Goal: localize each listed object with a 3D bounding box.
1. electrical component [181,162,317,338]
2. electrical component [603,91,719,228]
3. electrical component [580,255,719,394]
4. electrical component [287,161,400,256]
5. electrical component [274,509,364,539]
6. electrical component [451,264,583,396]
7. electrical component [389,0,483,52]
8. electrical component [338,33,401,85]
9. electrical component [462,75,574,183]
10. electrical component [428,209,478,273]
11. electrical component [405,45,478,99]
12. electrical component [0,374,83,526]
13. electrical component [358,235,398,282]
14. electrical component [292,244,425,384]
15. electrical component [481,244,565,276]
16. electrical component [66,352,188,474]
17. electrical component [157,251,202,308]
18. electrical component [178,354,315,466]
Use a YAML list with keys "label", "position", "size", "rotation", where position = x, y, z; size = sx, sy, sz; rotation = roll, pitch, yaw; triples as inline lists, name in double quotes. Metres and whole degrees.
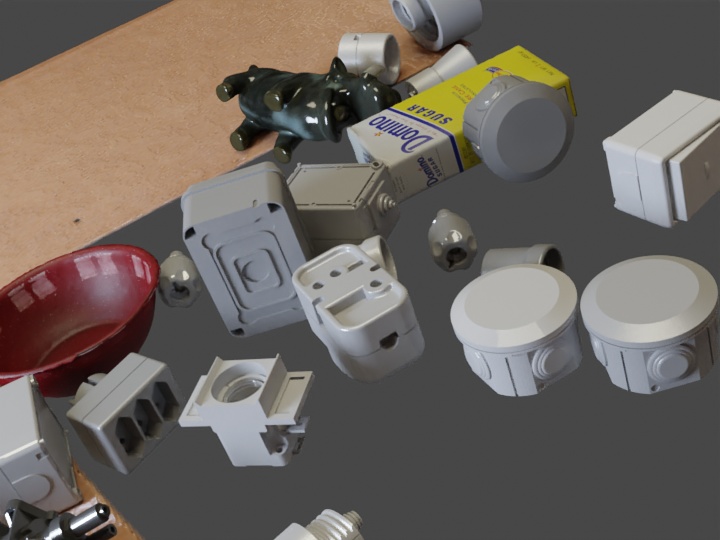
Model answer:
- label: "electrical component"
  position: [-0.078, -0.015, 0.794]
  size: [0.078, 0.113, 0.057]
  rotation: [-17, 37, 5]
- label: "electrical component"
  position: [0.233, -0.083, 0.775]
  size: [0.096, 0.061, 0.061]
  rotation: [-35, 37, -20]
- label: "electrical component"
  position: [0.178, 0.032, 0.655]
  size: [0.080, 0.051, 0.080]
  rotation: [-14, 35, 10]
- label: "electrical component"
  position: [-0.013, -0.043, 0.845]
  size: [0.096, 0.061, 0.061]
  rotation: [2, 40, 28]
- label: "electrical component"
  position: [-0.030, 0.162, 0.588]
  size: [0.081, 0.043, 0.043]
  rotation: [-38, 38, -24]
- label: "electrical component"
  position: [0.102, 0.037, 0.686]
  size: [0.080, 0.051, 0.080]
  rotation: [-13, 35, 10]
- label: "electrical component"
  position: [0.066, -0.272, 1.083]
  size: [0.060, 0.108, 0.108]
  rotation: [-35, 37, -11]
- label: "electrical component"
  position: [0.010, -0.208, 1.068]
  size: [0.047, 0.055, 0.055]
  rotation: [2, 40, 22]
- label: "electrical component"
  position: [0.125, -0.114, 0.858]
  size: [0.080, 0.080, 0.051]
  rotation: [-26, 29, -8]
- label: "electrical component"
  position: [0.067, -0.026, 0.805]
  size: [0.035, 0.035, 0.061]
  rotation: [-17, 32, 5]
- label: "electrical component"
  position: [0.075, -0.175, 1.001]
  size: [0.065, 0.044, 0.044]
  rotation: [-32, 36, -9]
- label: "electrical component"
  position: [-0.235, 0.122, 0.729]
  size: [0.061, 0.061, 0.096]
  rotation: [-25, 35, -7]
- label: "electrical component"
  position: [0.000, 0.000, 0.800]
  size: [0.046, 0.040, 0.040]
  rotation: [-19, 34, 12]
- label: "electrical component"
  position: [0.000, 0.032, 0.736]
  size: [0.054, 0.059, 0.095]
  rotation: [-30, 36, -14]
- label: "electrical component"
  position: [0.112, 0.002, 0.740]
  size: [0.046, 0.040, 0.040]
  rotation: [1, 39, 35]
- label: "electrical component"
  position: [-0.172, 0.094, 0.748]
  size: [0.077, 0.047, 0.065]
  rotation: [13, 46, 38]
- label: "electrical component"
  position: [-0.147, 0.004, 0.872]
  size: [0.035, 0.035, 0.061]
  rotation: [-20, 32, -1]
- label: "electrical component"
  position: [-0.068, 0.091, 0.685]
  size: [0.081, 0.063, 0.042]
  rotation: [-4, 36, 22]
